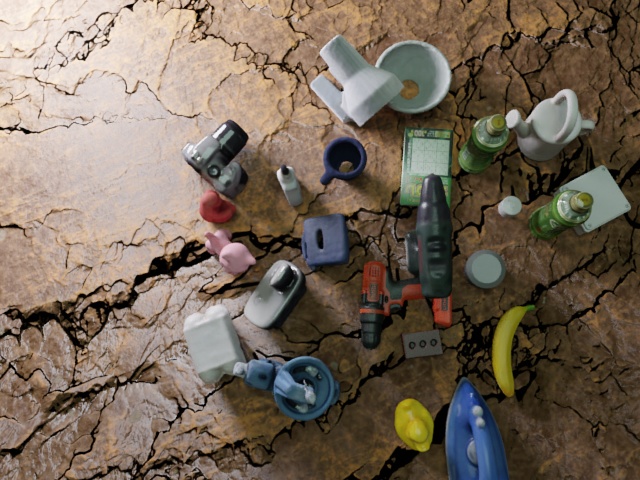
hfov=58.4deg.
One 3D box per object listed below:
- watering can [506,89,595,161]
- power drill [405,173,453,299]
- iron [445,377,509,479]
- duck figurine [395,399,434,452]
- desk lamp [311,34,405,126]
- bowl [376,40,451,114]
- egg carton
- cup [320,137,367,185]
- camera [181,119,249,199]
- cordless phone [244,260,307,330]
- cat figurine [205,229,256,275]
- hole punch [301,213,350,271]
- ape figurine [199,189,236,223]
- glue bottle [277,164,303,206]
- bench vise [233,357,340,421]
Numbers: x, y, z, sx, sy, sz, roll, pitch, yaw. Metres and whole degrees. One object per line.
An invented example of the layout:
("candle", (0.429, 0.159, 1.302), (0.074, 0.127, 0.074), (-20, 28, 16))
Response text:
("watering can", (0.469, -0.235, 1.166), (0.173, 0.194, 0.101), (-19, 80, 0))
("power drill", (0.215, 0.004, 1.130), (0.075, 0.208, 0.230), (-4, 80, 2))
("iron", (0.304, 0.398, 1.094), (0.118, 0.141, 0.258), (-7, 80, 2))
("duck figurine", (0.189, 0.369, 1.132), (0.077, 0.086, 0.104), (-19, 80, -1))
("desk lamp", (0.069, -0.320, 1.188), (0.118, 0.213, 0.203), (-42, 81, -4))
("bowl", (0.200, -0.346, 1.257), (0.167, 0.075, 0.167), (0, 80, 3))
("egg carton", (-0.219, 0.216, 1.184), (0.107, 0.069, 0.150), (-22, 80, -1))
("cup", (0.045, -0.153, 1.222), (0.091, 0.095, 0.118), (42, 85, 9))
("camera", (-0.209, -0.186, 1.236), (0.143, 0.101, 0.137), (41, 85, 8))
("cordless phone", (-0.095, 0.106, 1.139), (0.094, 0.185, 0.148), (30, 83, 7))
("cat figurine", (-0.190, 0.025, 1.191), (0.127, 0.118, 0.067), (41, 85, 8))
("hole punch", (0.011, 0.004, 1.199), (0.101, 0.091, 0.109), (-6, 80, 2))
("ape figurine", (-0.226, -0.075, 1.222), (0.076, 0.092, 0.078), (-22, 80, -1))
("glue bottle", (-0.065, -0.124, 1.182), (0.037, 0.173, 0.078), (-21, 80, -1))
("bench vise", (-0.067, 0.286, 1.090), (0.207, 0.220, 0.121), (-3, 80, 2))
